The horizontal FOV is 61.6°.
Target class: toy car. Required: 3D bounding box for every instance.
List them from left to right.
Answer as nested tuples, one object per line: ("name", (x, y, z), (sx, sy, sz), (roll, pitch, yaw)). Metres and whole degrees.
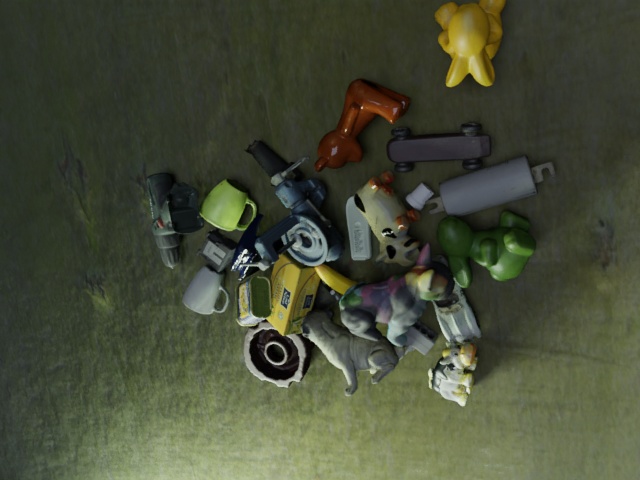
("toy car", (0.230, -0.181, 1.051), (0.202, 0.053, 0.089), (-1, 112, 23))
("toy car", (0.269, 0.128, 1.118), (0.073, 0.056, 0.201), (-23, 95, 24))

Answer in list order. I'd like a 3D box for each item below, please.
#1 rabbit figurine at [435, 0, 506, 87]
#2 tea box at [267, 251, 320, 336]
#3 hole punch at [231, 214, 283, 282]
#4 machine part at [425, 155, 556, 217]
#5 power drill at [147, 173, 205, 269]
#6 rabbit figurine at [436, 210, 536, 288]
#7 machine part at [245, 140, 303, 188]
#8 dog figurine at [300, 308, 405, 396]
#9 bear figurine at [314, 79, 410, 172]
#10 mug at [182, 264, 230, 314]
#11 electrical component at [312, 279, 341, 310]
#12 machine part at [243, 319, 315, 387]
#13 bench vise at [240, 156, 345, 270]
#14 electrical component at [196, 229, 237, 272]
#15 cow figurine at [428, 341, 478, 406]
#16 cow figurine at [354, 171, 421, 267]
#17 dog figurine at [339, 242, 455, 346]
("rabbit figurine", (0.255, -0.349, 0.932), (0.122, 0.173, 0.162), (5, 102, 15))
("tea box", (-0.064, 0.117, 1.211), (0.098, 0.068, 0.169), (34, 116, 46))
("hole punch", (-0.151, 0.016, 1.199), (0.092, 0.116, 0.142), (49, 142, 6))
("machine part", (0.320, -0.100, 1.027), (0.243, 0.079, 0.079), (-17, 98, 24))
("power drill", (-0.337, -0.047, 1.246), (0.207, 0.086, 0.231), (-3, 98, 64))
("rabbit figurine", (0.304, 0.008, 1.043), (0.170, 0.121, 0.159), (17, 132, 0))
("machine part", (-0.104, -0.165, 1.188), (0.139, 0.039, 0.084), (42, 122, 3))
("dog figurine", (0.070, 0.212, 1.166), (0.172, 0.121, 0.190), (-31, 95, 1))
("bear figurine", (0.076, -0.211, 1.065), (0.132, 0.120, 0.195), (27, 114, 8))
("mug", (-0.267, 0.120, 1.302), (0.110, 0.081, 0.107), (29, 104, 16))
("electrical component", (0.010, 0.132, 1.220), (0.102, 0.045, 0.078), (-38, 91, 25))
("machine part", (-0.100, 0.263, 1.292), (0.180, 0.056, 0.179), (6, 107, 20))
("bench vise", (-0.056, -0.027, 1.091), (0.129, 0.240, 0.223), (-16, 108, 45))
("electrical component", (-0.228, 0.037, 1.282), (0.119, 0.048, 0.074), (40, 114, 8))
("cow figurine", (0.278, 0.266, 1.125), (0.098, 0.068, 0.167), (15, 131, 23))
("cow figurine", (0.138, -0.029, 1.094), (0.195, 0.085, 0.127), (56, 139, 1))
("dog figurine", (0.153, 0.099, 1.057), (0.191, 0.108, 0.219), (16, 132, -8))
